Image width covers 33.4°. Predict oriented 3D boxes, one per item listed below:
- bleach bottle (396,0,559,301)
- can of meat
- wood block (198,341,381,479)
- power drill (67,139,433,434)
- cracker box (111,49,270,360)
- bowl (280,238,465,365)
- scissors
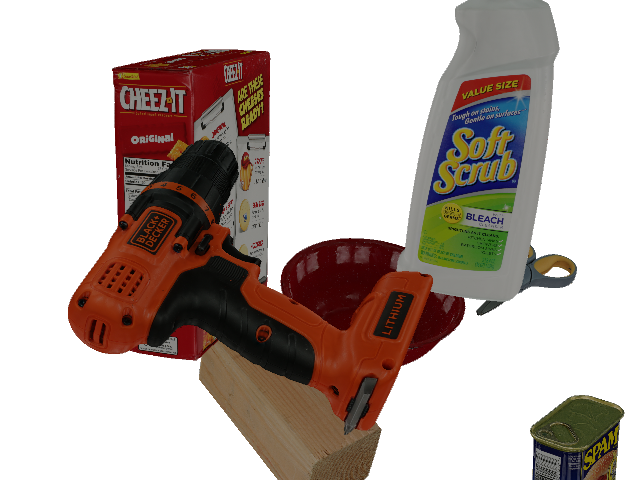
[{"bbox_3d":[0.118,-0.082,0.795,0.103,0.251,0.068,9,24,14],"label":"bleach bottle"},{"bbox_3d":[0.239,0.205,0.999,0.058,0.084,0.101,14,25,38],"label":"can of meat"},{"bbox_3d":[-0.037,0.176,1.157,0.090,0.090,0.206,-21,50,-31],"label":"wood block"},{"bbox_3d":[-0.032,0.022,0.637,0.187,0.057,0.184,21,43,5],"label":"power drill"},{"bbox_3d":[-0.097,-0.035,0.832,0.072,0.214,0.164,5,15,16],"label":"cracker box"},{"bbox_3d":[0.042,0.064,0.935,0.162,0.055,0.162,6,32,-4],"label":"bowl"},{"bbox_3d":[0.193,0.034,1.114,0.201,0.016,0.096,-11,37,-43],"label":"scissors"}]
